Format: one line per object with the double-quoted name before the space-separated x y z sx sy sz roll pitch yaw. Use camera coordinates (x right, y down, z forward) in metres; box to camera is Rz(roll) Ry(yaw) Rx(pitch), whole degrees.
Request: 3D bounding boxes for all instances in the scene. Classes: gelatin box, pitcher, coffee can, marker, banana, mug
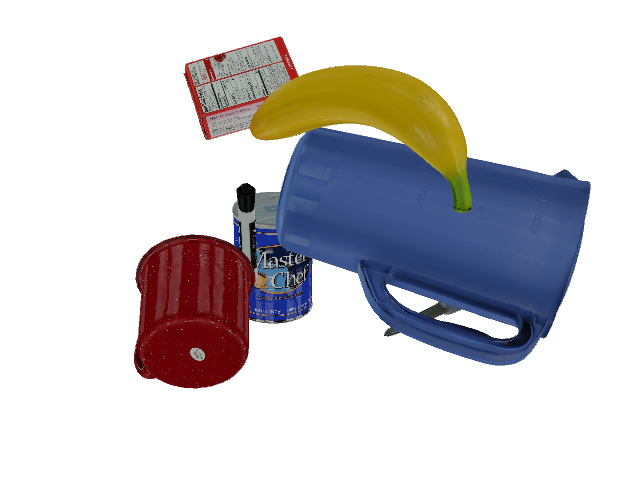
"gelatin box" -0.062 -0.126 0.881 0.089 0.073 0.030 -17 -42 -5
"pitcher" 0.088 -0.005 0.878 0.243 0.145 0.149 15 17 8
"coffee can" -0.060 0.021 1.373 0.103 0.140 0.103 0 26 0
"marker" -0.074 -0.008 1.084 0.020 0.121 0.020 1 41 -1
"banana" 0.024 -0.077 0.674 0.037 0.069 0.198 16 6 -45
"mug" -0.104 0.063 0.809 0.117 0.081 0.093 -37 -55 27

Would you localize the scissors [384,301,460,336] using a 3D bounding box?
"scissors" 0.128 0.053 1.106 0.201 0.016 0.096 -7 40 -30
